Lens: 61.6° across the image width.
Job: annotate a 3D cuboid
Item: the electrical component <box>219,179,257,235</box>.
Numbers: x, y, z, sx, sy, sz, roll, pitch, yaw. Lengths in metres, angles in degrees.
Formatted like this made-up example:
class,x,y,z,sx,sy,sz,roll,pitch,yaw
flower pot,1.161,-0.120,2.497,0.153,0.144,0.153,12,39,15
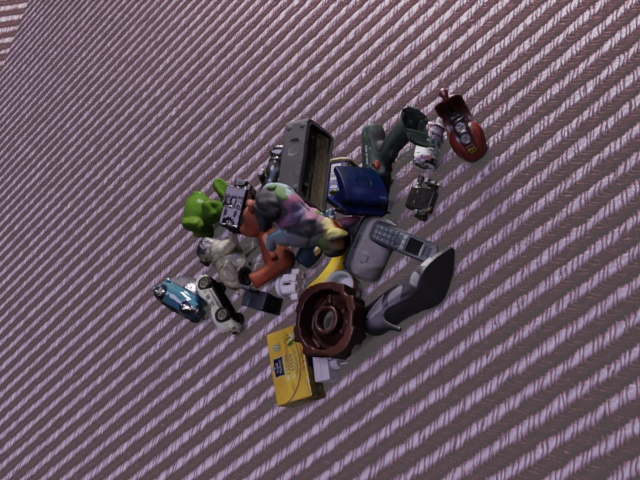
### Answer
class,x,y,z,sx,sy,sz,roll,pitch,yaw
electrical component,-0.209,-0.087,1.392,0.058,0.115,0.134,12,80,8

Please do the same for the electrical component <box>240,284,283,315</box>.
class,x,y,z,sx,sy,sz,roll,pitch,yaw
electrical component,-0.153,0.147,1.318,0.075,0.119,0.047,9,79,31

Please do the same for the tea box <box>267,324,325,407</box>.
class,x,y,z,sx,sy,sz,roll,pitch,yaw
tea box,-0.056,0.288,1.237,0.098,0.068,0.170,-25,62,21

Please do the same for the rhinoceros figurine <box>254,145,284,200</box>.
class,x,y,z,sx,sy,sz,roll,pitch,yaw
rhinoceros figurine,-0.120,-0.156,1.425,0.073,0.112,0.190,13,94,8

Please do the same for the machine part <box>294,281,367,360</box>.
class,x,y,z,sx,sy,sz,roll,pitch,yaw
machine part,0.022,0.176,1.173,0.179,0.056,0.179,-14,66,34

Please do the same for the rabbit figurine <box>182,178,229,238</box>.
class,x,y,z,sx,sy,sz,roll,pitch,yaw
rabbit figurine,-0.279,-0.083,1.506,0.170,0.121,0.159,-1,64,12

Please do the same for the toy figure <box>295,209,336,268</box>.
class,x,y,z,sx,sy,sz,roll,pitch,yaw
toy figure,-0.004,-0.005,1.323,0.064,0.057,0.154,31,85,29

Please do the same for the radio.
class,x,y,z,sx,sy,sz,roll,pitch,yaw
radio,-0.036,-0.185,1.363,0.073,0.131,0.229,-6,69,31

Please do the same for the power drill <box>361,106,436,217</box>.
class,x,y,z,sx,sy,sz,roll,pitch,yaw
power drill,0.172,-0.190,1.237,0.207,0.086,0.232,134,134,-54

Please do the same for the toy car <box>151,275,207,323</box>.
class,x,y,z,sx,sy,sz,roll,pitch,yaw
toy car,-0.370,0.150,1.463,0.162,0.109,0.103,20,66,27

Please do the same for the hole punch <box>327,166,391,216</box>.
class,x,y,z,sx,sy,sz,roll,pitch,yaw
hole punch,0.086,-0.107,1.193,0.116,0.142,0.092,-132,51,-56

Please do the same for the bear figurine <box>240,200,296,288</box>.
class,x,y,z,sx,sy,sz,roll,pitch,yaw
bear figurine,-0.150,0.003,1.337,0.132,0.120,0.195,-34,93,7

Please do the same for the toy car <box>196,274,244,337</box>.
class,x,y,z,sx,sy,sz,roll,pitch,yaw
toy car,-0.264,0.167,1.405,0.056,0.073,0.202,-45,56,8

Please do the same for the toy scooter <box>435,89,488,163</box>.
class,x,y,z,sx,sy,sz,roll,pitch,yaw
toy scooter,0.304,-0.262,1.183,0.075,0.135,0.184,-26,62,19

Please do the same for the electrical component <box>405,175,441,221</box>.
class,x,y,z,sx,sy,sz,roll,pitch,yaw
electrical component,0.234,-0.096,1.217,0.078,0.045,0.102,23,85,34

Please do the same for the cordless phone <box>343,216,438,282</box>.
class,x,y,z,sx,sy,sz,roll,pitch,yaw
cordless phone,0.159,0.037,1.202,0.184,0.088,0.146,23,87,15

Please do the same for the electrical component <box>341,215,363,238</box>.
class,x,y,z,sx,sy,sz,roll,pitch,yaw
electrical component,0.091,-0.038,1.297,0.063,0.021,0.094,-52,54,4

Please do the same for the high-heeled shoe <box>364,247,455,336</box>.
class,x,y,z,sx,sy,sz,roll,pitch,yaw
high-heeled shoe,0.188,0.110,1.173,0.249,0.086,0.145,-49,23,-14

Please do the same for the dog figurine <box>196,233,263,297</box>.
class,x,y,z,sx,sy,sz,roll,pitch,yaw
dog figurine,-0.257,0.070,1.437,0.191,0.121,0.172,-13,62,42

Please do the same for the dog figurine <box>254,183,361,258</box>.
class,x,y,z,sx,sy,sz,roll,pitch,yaw
dog figurine,-0.024,-0.047,1.224,0.219,0.191,0.108,-2,27,29
